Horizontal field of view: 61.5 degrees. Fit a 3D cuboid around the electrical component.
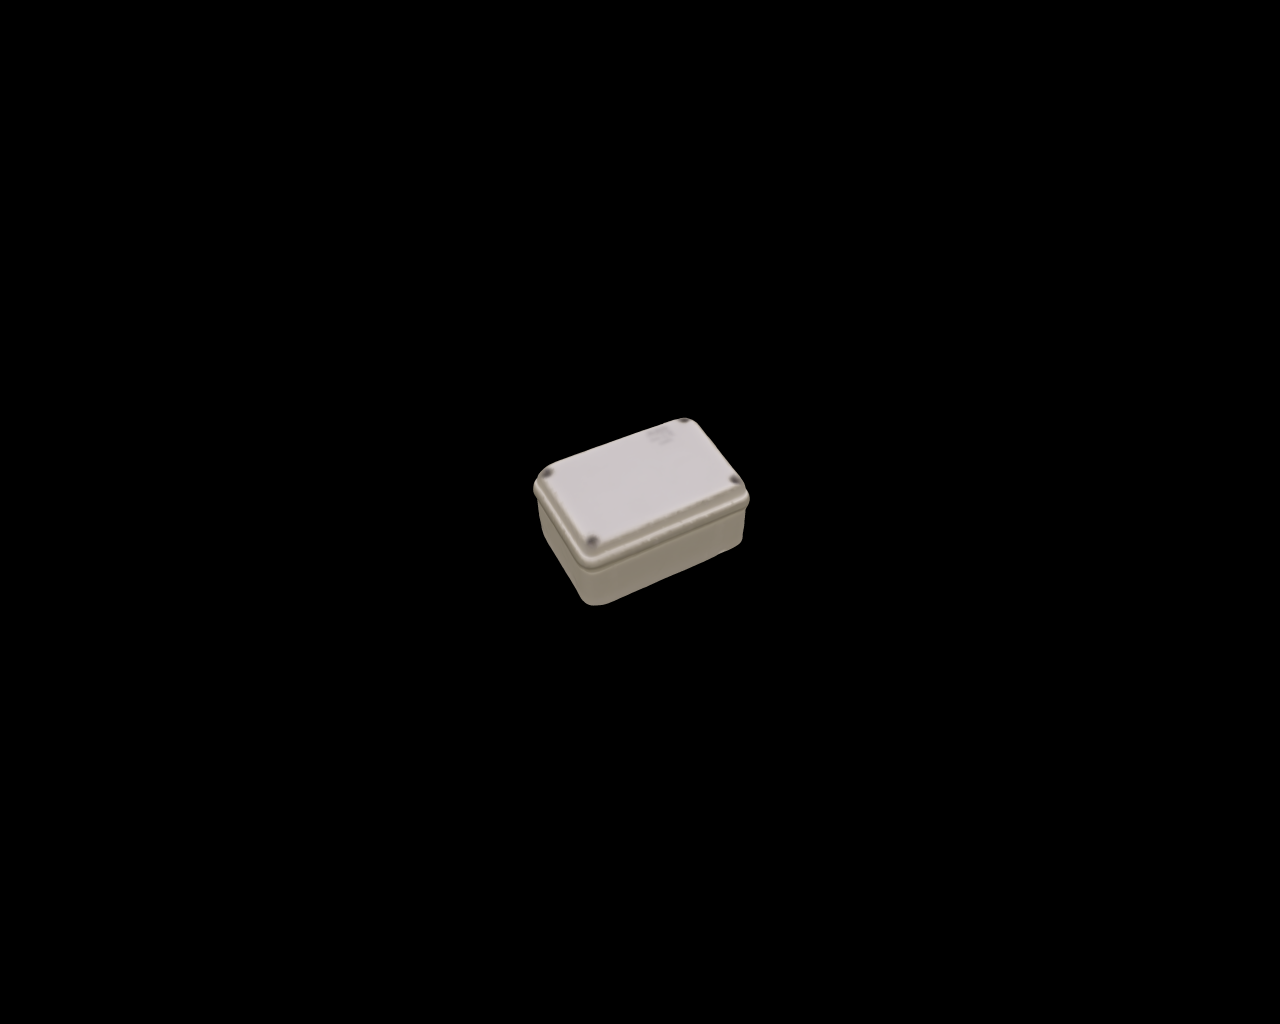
[{"bbox_3d":[0.001,-0.003,0.650,0.113,0.078,0.057,-22,-38,-18],"label":"electrical component"}]
